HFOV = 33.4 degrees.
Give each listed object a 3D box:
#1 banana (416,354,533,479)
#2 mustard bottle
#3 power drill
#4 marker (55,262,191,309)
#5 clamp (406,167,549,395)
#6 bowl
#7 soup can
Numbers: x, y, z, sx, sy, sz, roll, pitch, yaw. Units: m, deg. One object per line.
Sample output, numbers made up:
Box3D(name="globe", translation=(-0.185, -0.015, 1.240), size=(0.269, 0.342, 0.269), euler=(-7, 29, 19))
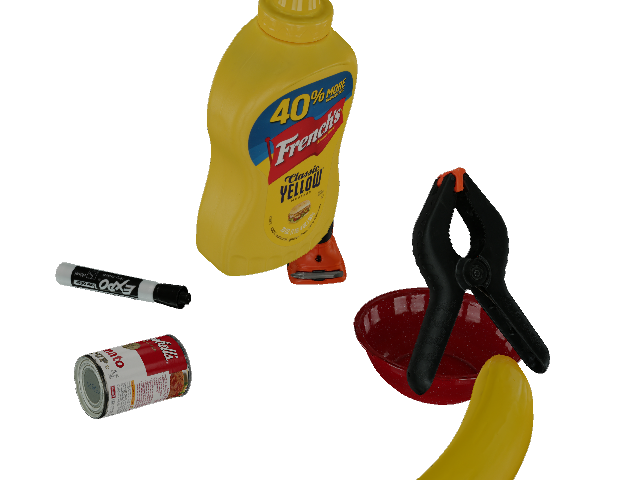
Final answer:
Box3D(name="banana", translation=(0.065, 0.118, 0.552), size=(0.070, 0.037, 0.197), euler=(21, 40, 37))
Box3D(name="mustard bottle", translation=(-0.023, -0.072, 0.622), size=(0.096, 0.192, 0.058), euler=(-26, 52, -33))
Box3D(name="power drill", translation=(-0.009, -0.063, 1.047), size=(0.057, 0.188, 0.184), euler=(-3, 20, -2))
Box3D(name="marker", translation=(-0.159, 0.036, 0.862), size=(0.121, 0.020, 0.020), euler=(10, 4, 22))
Box3D(name="clamp", translation=(0.103, 0.034, 0.810), size=(0.120, 0.171, 0.039), euler=(-15, -3, -29))
Box3D(name="bowl", translation=(0.110, 0.106, 1.004), size=(0.162, 0.055, 0.162), euler=(2, 27, -1))
Box3D(name="soup can", translation=(-0.195, 0.141, 1.106), size=(0.102, 0.068, 0.069), euler=(-11, 7, -39))
